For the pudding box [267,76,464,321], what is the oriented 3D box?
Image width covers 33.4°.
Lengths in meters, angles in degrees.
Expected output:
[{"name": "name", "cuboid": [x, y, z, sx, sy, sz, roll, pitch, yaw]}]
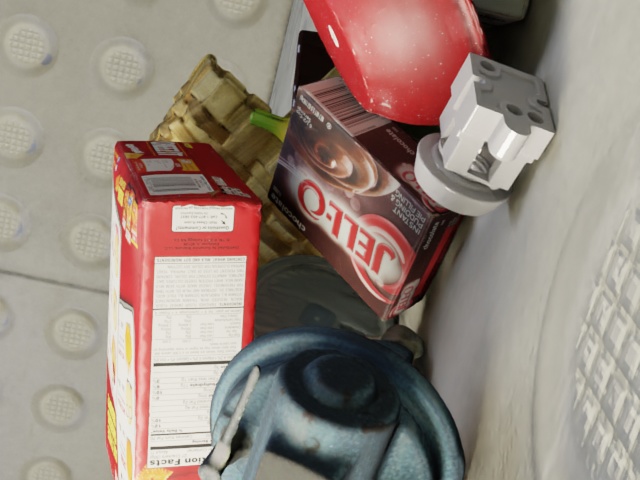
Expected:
[{"name": "pudding box", "cuboid": [0.024, -0.024, 0.600, 0.114, 0.039, 0.090, 48, 141, 25]}]

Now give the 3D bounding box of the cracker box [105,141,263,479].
[{"name": "cracker box", "cuboid": [-0.086, 0.059, 0.637, 0.164, 0.072, 0.214, -136, 47, -68]}]

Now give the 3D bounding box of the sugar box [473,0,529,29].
[{"name": "sugar box", "cuboid": [0.082, -0.167, 0.607, 0.176, 0.048, 0.093, -130, 52, -82]}]

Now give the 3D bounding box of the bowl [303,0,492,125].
[{"name": "bowl", "cuboid": [0.029, -0.119, 0.547, 0.162, 0.055, 0.162, 62, 178, 3]}]

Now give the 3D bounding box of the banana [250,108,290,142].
[{"name": "banana", "cuboid": [0.010, -0.004, 0.743, 0.037, 0.070, 0.198, -42, -58, -56]}]

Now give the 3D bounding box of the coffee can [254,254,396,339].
[{"name": "coffee can", "cuboid": [-0.018, 0.093, 0.712, 0.140, 0.102, 0.102, 110, 170, -47]}]

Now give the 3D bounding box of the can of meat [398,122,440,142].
[{"name": "can of meat", "cuboid": [0.048, -0.066, 0.663, 0.084, 0.057, 0.102, 114, 167, -49]}]
